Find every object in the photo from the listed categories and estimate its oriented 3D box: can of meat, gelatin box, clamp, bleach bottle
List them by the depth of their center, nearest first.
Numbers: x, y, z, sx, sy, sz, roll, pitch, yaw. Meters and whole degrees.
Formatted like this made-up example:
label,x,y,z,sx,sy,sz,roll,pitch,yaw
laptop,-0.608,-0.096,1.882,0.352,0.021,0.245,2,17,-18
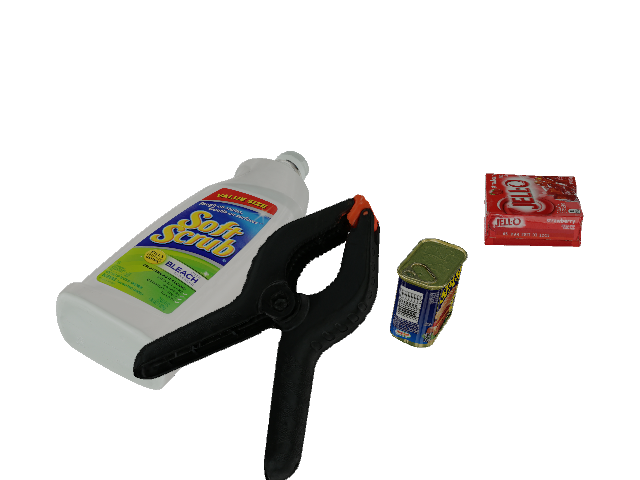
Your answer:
label,x,y,z,sx,sy,sz,roll,pitch,yaw
clamp,-0.016,0.053,0.622,0.120,0.171,0.039,43,-4,20
gelatin box,0.167,-0.025,0.847,0.073,0.030,0.089,2,24,8
bleach bottle,-0.091,0.003,0.848,0.103,0.068,0.250,26,48,16
can of meat,0.118,0.059,1.187,0.057,0.084,0.102,19,31,18
